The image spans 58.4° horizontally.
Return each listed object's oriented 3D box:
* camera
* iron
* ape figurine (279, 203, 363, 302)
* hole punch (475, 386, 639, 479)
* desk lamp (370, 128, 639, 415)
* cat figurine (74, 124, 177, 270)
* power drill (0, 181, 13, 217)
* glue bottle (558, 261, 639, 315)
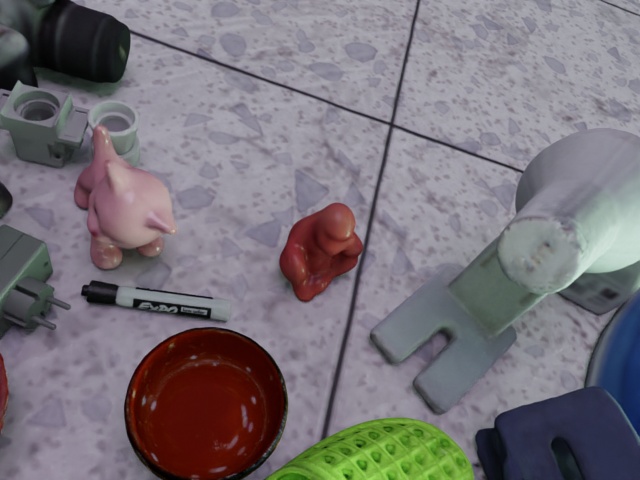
[{"bbox_3d":[-0.266,-0.198,0.558,0.137,0.100,0.143,15,54,-8],"label":"camera"},{"bbox_3d":[0.343,0.101,0.522,0.118,0.141,0.259,45,56,14],"label":"iron"},{"bbox_3d":[0.005,0.002,0.514,0.078,0.092,0.076,2,56,-16],"label":"ape figurine"},{"bbox_3d":[0.192,0.182,0.452,0.101,0.091,0.108,-5,59,-20],"label":"hole punch"},{"bbox_3d":[0.171,0.022,0.477,0.204,0.213,0.117,-34,72,-33],"label":"desk lamp"},{"bbox_3d":[-0.163,-0.037,0.471,0.067,0.117,0.127,-16,63,-26],"label":"cat figurine"},{"bbox_3d":[-0.294,-0.094,0.412,0.229,0.208,0.076,39,55,11],"label":"power drill"},{"bbox_3d":[0.296,0.008,0.551,0.078,0.173,0.037,31,54,5],"label":"glue bottle"}]
